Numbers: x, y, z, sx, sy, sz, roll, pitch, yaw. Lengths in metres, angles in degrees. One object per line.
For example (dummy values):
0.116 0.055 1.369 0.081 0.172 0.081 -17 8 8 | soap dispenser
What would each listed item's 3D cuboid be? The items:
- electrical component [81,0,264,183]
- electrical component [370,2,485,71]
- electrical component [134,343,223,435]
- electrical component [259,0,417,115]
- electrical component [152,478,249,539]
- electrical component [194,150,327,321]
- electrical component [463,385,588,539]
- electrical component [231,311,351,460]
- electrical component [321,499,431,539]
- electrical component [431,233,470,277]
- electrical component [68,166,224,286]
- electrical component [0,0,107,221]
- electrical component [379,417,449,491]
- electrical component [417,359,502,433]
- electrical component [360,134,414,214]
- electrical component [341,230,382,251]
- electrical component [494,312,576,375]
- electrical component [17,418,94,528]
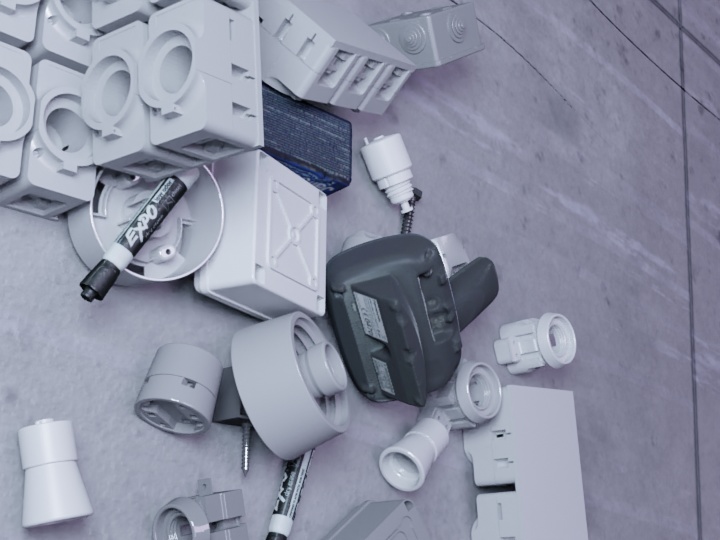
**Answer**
-0.127 -0.164 0.715 0.060 0.105 0.186 14 69 -53 | electrical component
0.058 -0.222 1.033 0.100 0.100 0.048 -30 113 -47 | electrical component
-0.128 0.084 0.768 0.055 0.055 0.047 39 49 -33 | electrical component
-0.031 -0.181 0.905 0.089 0.061 0.150 43 20 20 | electrical component
-0.113 0.182 0.761 0.055 0.048 0.066 3 76 -54 | electrical component
-0.074 -0.023 0.838 0.109 0.056 0.108 31 55 -57 | electrical component
0.160 0.210 1.034 0.105 0.060 0.186 11 70 -45 | electrical component
-0.045 0.083 0.819 0.108 0.060 0.108 59 15 -27 | electrical component
0.005 0.242 0.858 0.113 0.057 0.078 -34 103 -47 | electrical component
0.069 0.010 1.011 0.079 0.043 0.077 -17 91 -48 | electrical component
-0.155 -0.038 0.768 0.099 0.064 0.099 17 66 -43 | electrical component
-0.228 -0.140 0.724 0.105 0.060 0.186 17 66 -43 | electrical component
0.051 0.159 0.948 0.065 0.044 0.044 -38 106 -51 | electrical component
0.093 0.115 0.994 0.058 0.057 0.078 50 47 -25 | electrical component
0.030 -0.091 1.003 0.040 0.040 0.078 -28 99 -48 | electrical component
0.000 0.000 0.940 0.043 0.043 0.062 41 53 -32 | electrical component
0.184 0.075 1.105 0.078 0.057 0.058 -8 84 -48 | electrical component
-0.198 0.128 0.689 0.044 0.044 0.065 1 72 -47 | electrical component
